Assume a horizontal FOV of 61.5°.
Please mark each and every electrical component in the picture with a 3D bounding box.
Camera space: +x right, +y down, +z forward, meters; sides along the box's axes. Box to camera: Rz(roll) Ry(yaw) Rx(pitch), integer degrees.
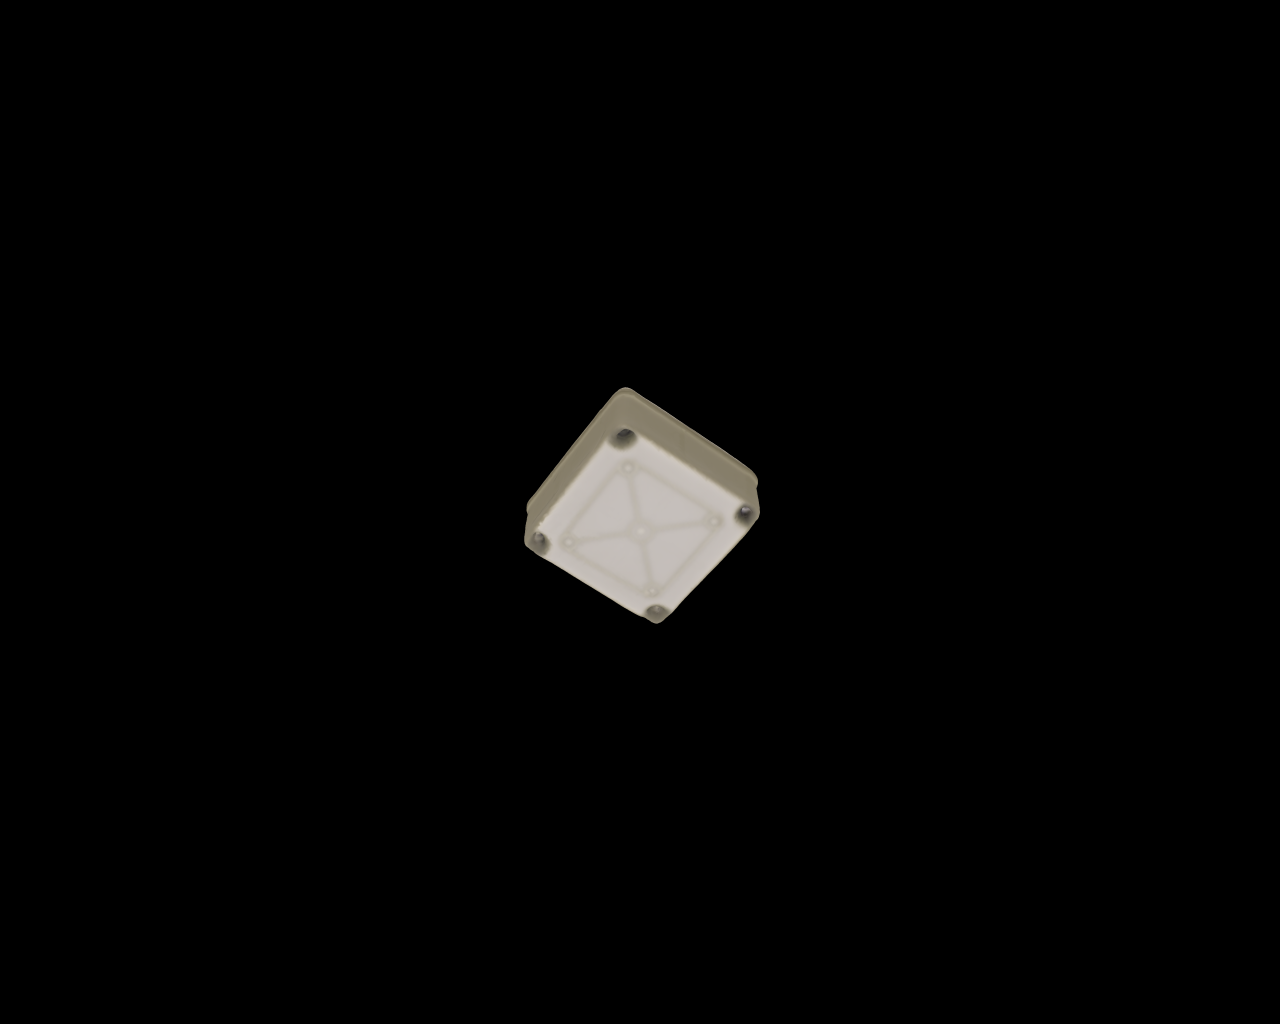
[{"bbox_3d":[0.001,-0.003,0.650,0.108,0.108,0.056,32,26,-18],"label":"electrical component"}]
